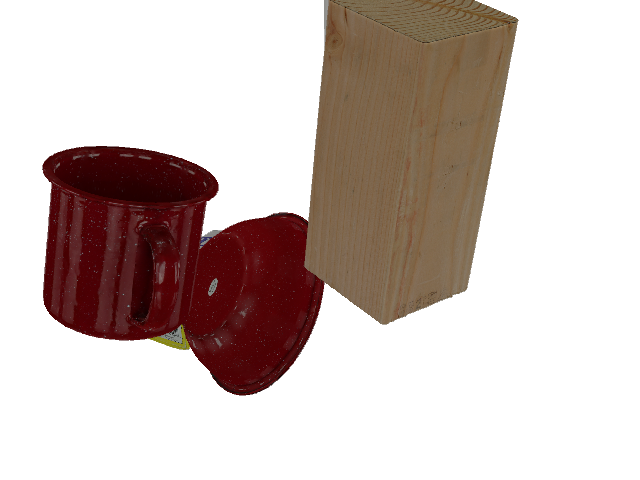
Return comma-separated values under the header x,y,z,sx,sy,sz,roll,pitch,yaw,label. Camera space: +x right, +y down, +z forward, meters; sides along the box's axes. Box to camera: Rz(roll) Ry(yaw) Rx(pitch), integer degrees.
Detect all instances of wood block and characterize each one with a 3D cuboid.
x,y,z,sx,sy,sz,roll,pitch,yaw,label
0.057,-0.060,0.730,0.090,0.206,0.091,-19,39,-35,wood block

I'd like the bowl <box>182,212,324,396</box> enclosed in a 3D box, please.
x,y,z,sx,sy,sz,roll,pitch,yaw,label
-0.069,0.045,0.889,0.055,0.162,0.162,22,-14,-36,bowl

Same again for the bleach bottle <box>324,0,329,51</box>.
x,y,z,sx,sy,sz,roll,pitch,yaw,label
0.037,-0.213,0.891,0.068,0.251,0.102,11,35,26,bleach bottle

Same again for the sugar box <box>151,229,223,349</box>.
x,y,z,sx,sy,sz,roll,pitch,yaw,label
-0.123,0.046,1.099,0.093,0.048,0.176,16,32,26,sugar box

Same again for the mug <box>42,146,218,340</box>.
x,y,z,sx,sy,sz,roll,pitch,yaw,label
-0.101,0.006,0.570,0.093,0.081,0.117,-3,24,-31,mug
